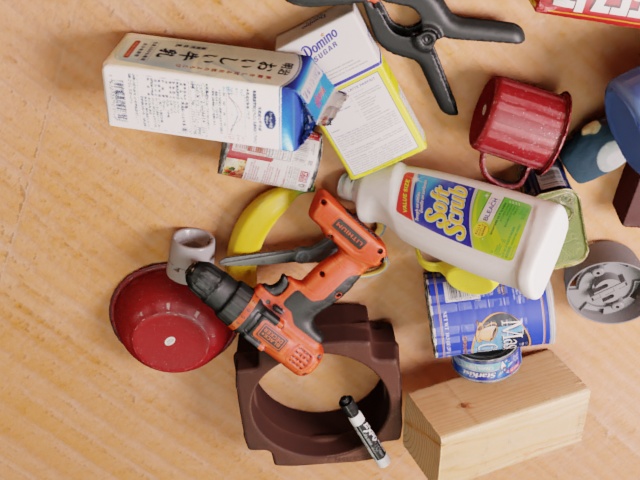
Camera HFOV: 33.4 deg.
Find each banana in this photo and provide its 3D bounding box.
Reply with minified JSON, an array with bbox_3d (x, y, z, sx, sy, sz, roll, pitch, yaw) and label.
[{"bbox_3d":[-0.073,0.009,1.236,0.069,0.037,0.198,20,121,-12],"label":"banana"}]

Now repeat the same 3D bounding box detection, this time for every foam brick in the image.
[{"bbox_3d":[0.366,-0.056,1.190,0.053,0.051,0.078,6,124,-5],"label":"foam brick"}]

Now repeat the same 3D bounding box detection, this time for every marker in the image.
[{"bbox_3d":[0.054,0.232,1.297,0.020,0.020,0.121,-22,121,13],"label":"marker"}]

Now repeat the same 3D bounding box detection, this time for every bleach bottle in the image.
[{"bbox_3d":[0.129,-0.021,1.137,0.251,0.102,0.068,17,164,28],"label":"bleach bottle"}]

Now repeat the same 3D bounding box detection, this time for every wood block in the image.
[{"bbox_3d":[0.214,0.217,1.306,0.205,0.091,0.090,-14,126,-19],"label":"wood block"}]

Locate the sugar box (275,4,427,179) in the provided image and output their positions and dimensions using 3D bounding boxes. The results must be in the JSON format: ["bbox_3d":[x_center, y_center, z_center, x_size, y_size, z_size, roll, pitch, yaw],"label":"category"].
[{"bbox_3d":[0.034,-0.155,1.123,0.093,0.048,0.176,-23,118,15],"label":"sugar box"}]

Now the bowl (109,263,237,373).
[{"bbox_3d":[-0.178,0.108,1.291,0.162,0.055,0.162,0,124,-1],"label":"bowl"}]

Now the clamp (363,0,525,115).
[{"bbox_3d":[0.121,-0.215,1.087,0.171,0.039,0.120,38,114,-23],"label":"clamp"}]

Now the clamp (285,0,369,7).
[{"bbox_3d":[-0.037,-0.294,1.022,0.210,0.036,0.165,21,121,-3],"label":"clamp"}]

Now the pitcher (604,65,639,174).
[{"bbox_3d":[0.417,-0.143,1.049,0.243,0.149,0.145,-22,117,0],"label":"pitcher"}]

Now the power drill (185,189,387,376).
[{"bbox_3d":[-0.032,0.036,1.190,0.184,0.057,0.188,39,100,-13],"label":"power drill"}]

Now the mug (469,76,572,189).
[{"bbox_3d":[0.204,-0.112,1.123,0.081,0.093,0.117,17,98,-6],"label":"mug"}]

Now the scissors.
[{"bbox_3d":[-0.008,0.002,1.223,0.201,0.016,0.096,9,117,-21],"label":"scissors"}]

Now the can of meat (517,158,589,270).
[{"bbox_3d":[0.257,-0.033,1.185,0.057,0.084,0.102,-14,123,8],"label":"can of meat"}]

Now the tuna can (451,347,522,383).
[{"bbox_3d":[0.201,0.133,1.295,0.086,0.086,0.034,-7,122,4],"label":"tuna can"}]

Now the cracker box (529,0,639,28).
[{"bbox_3d":[0.303,-0.311,1.006,0.164,0.072,0.214,8,124,-6],"label":"cracker box"}]

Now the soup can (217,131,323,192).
[{"bbox_3d":[-0.054,-0.094,1.148,0.102,0.068,0.069,11,123,-9],"label":"soup can"}]

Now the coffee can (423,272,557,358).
[{"bbox_3d":[0.197,0.079,1.248,0.140,0.103,0.103,-8,124,4],"label":"coffee can"}]
